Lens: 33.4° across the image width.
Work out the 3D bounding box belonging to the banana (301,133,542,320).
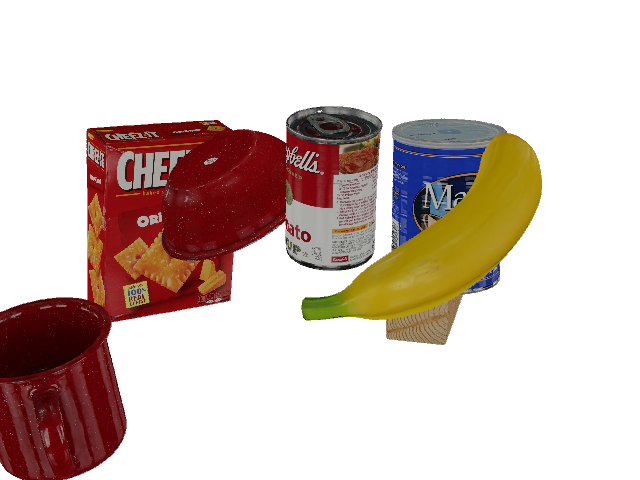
[{"bbox_3d":[0.074,-0.011,0.564,0.070,0.037,0.197,20,40,34],"label":"banana"}]

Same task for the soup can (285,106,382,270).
[{"bbox_3d":[0.008,-0.038,0.771,0.068,0.102,0.068,1,27,-1],"label":"soup can"}]

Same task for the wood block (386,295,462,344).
[{"bbox_3d":[0.164,0.072,1.624,0.091,0.090,0.206,5,22,14],"label":"wood block"}]

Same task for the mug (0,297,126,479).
[{"bbox_3d":[-0.162,0.098,0.646,0.093,0.081,0.117,-16,28,-14],"label":"mug"}]

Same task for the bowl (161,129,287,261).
[{"bbox_3d":[-0.087,-0.053,0.975,0.162,0.055,0.162,-22,31,13],"label":"bowl"}]

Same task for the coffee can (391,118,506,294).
[{"bbox_3d":[0.116,-0.033,0.977,0.103,0.140,0.103,0,17,0],"label":"coffee can"}]

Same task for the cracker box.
[{"bbox_3d":[-0.181,-0.023,1.226,0.163,0.214,0.072,-8,25,-30],"label":"cracker box"}]
